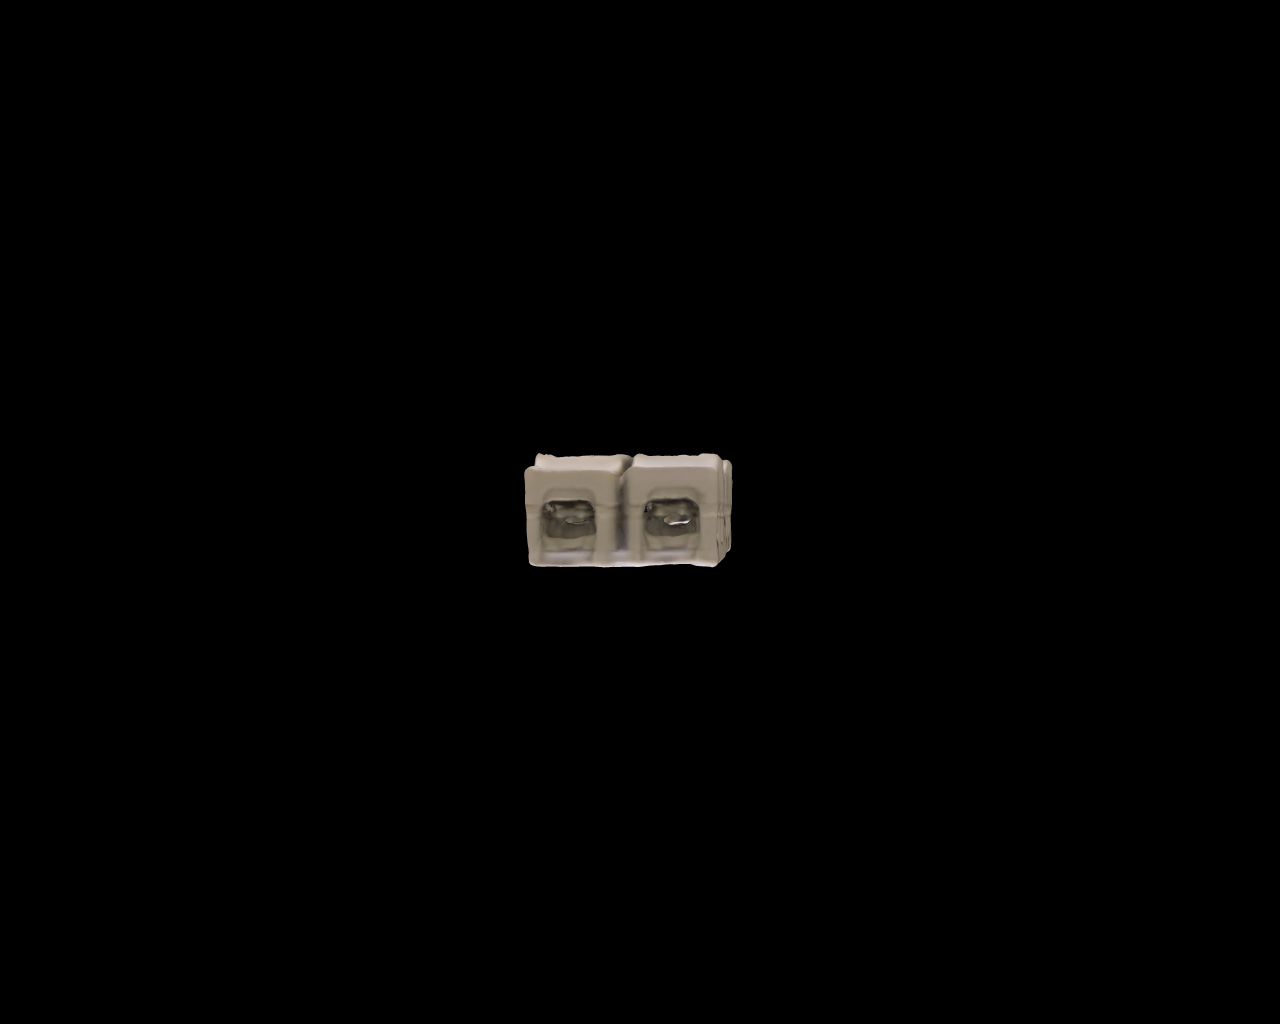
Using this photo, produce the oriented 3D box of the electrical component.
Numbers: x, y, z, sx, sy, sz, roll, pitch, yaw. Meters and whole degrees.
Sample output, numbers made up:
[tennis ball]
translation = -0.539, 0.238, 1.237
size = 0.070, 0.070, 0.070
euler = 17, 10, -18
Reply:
[electrical component]
translation = 0.001, -0.003, 0.650
size = 0.105, 0.060, 0.186
euler = 0, 0, 8
